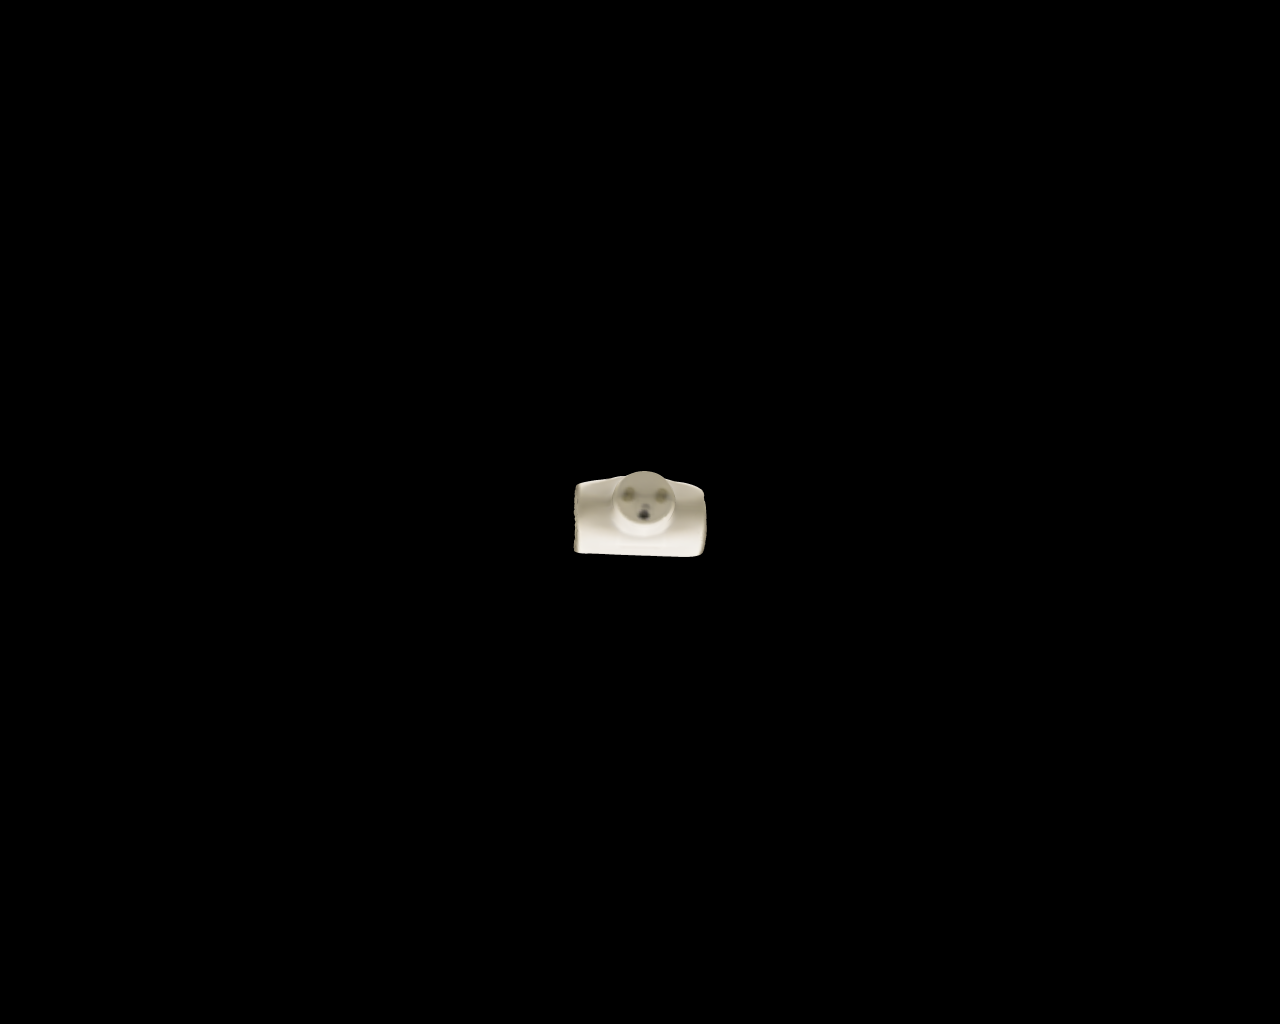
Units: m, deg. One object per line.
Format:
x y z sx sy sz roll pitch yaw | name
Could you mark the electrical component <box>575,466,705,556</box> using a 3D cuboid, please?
0.001 -0.003 0.650 0.077 0.043 0.079 2 -23 -5 | electrical component
